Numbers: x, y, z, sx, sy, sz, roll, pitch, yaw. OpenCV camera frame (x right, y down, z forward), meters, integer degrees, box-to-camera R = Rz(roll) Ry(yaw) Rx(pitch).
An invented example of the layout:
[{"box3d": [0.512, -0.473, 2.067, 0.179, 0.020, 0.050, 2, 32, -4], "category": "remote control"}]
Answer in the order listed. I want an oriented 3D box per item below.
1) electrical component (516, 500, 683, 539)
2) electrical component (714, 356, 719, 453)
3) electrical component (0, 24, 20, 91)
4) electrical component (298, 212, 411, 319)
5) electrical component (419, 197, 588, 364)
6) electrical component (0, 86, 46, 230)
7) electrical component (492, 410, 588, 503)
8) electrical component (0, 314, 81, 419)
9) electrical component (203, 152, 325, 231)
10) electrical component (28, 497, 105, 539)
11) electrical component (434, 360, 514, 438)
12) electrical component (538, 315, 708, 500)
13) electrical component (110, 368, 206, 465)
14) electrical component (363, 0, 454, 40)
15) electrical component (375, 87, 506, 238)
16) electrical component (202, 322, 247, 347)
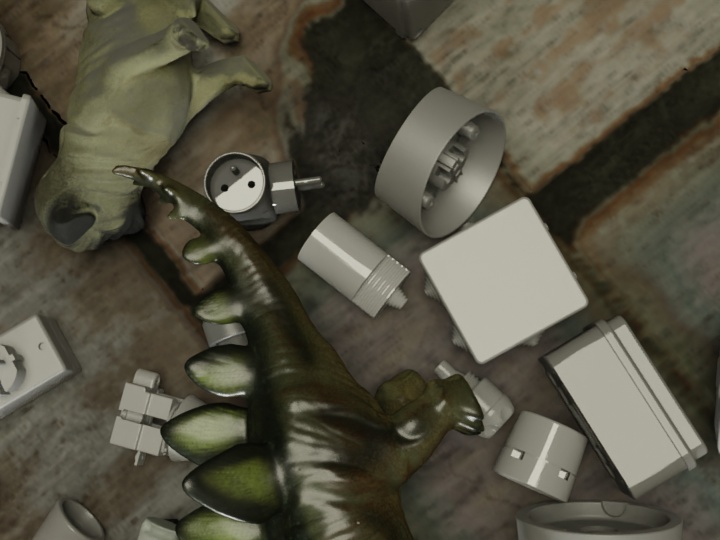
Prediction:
[{"box3d": [0.158, 0.193, 0.712, 0.108, 0.108, 0.060, -1, 89, 3], "category": "electrical component"}, {"box3d": [0.273, 0.080, 0.732, 0.054, 0.059, 0.095, 4, 103, 15], "category": "electrical component"}, {"box3d": [-0.300, -0.161, 0.808, 0.080, 0.051, 0.080, 0, 83, 3], "category": "electrical component"}, {"box3d": [0.000, 0.000, 0.774, 0.081, 0.043, 0.043, 38, 87, 7], "category": "electrical component"}, {"box3d": [0.100, 0.009, 0.764, 0.100, 0.048, 0.099, -29, 82, 0], "category": "electrical component"}, {"box3d": [-0.266, -0.080, 0.773, 0.048, 0.100, 0.099, 14, 84, -8], "category": "electrical component"}, {"box3d": [0.126, 0.129, 0.746, 0.055, 0.055, 0.047, 23, 81, 6], "category": "electrical component"}, {"box3d": [-0.255, 0.072, 0.765, 0.083, 0.075, 0.047, -31, 82, -1], "category": "electrical component"}, {"box3d": [-0.065, -0.057, 0.768, 0.079, 0.077, 0.043, -8, 83, 3], "category": "electrical component"}, {"box3d": [-0.220, 0.200, 0.765, 0.044, 0.044, 0.065, 45, 92, 7], "category": "electrical component"}, {"box3d": [0.078, 0.089, 0.764, 0.061, 0.035, 0.035, 43, 87, 9], "category": "electrical component"}, {"box3d": [0.178, 0.092, 0.735, 0.057, 0.078, 0.113, -31, 82, 1], "category": "electrical component"}, {"box3d": [-0.141, 0.109, 0.769, 0.055, 0.048, 0.066, 13, 84, 12], "category": "electrical component"}, {"box3d": [0.050, -0.234, 0.767, 0.056, 0.108, 0.108, 43, 87, 9], "category": "electrical component"}, {"box3d": [0.057, -0.076, 0.755, 0.064, 0.099, 0.099, 33, 86, 13], "category": "electrical component"}, {"box3d": [-0.086, 0.053, 0.772, 0.045, 0.045, 0.055, -20, 82, 1], "category": "electrical component"}]
